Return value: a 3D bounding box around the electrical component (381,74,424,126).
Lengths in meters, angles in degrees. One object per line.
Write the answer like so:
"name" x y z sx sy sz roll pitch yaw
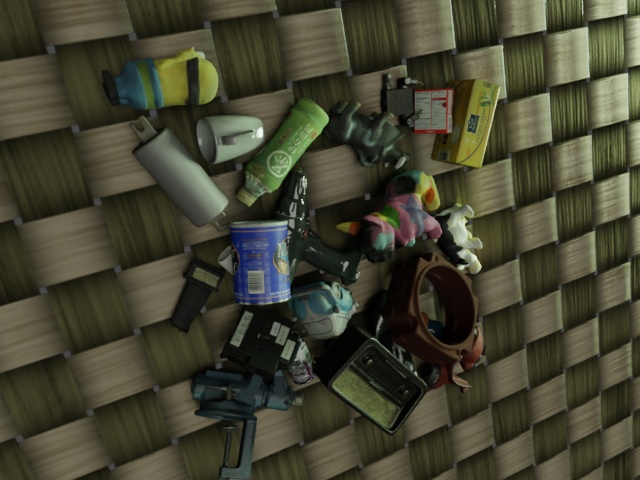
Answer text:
"electrical component" 0.165 -0.280 1.075 0.078 0.045 0.102 -5 104 -23

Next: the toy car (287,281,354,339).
"toy car" 0.006 0.141 1.042 0.161 0.109 0.103 30 51 -61

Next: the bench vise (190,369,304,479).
"bench vise" -0.145 0.350 1.032 0.223 0.129 0.240 14 65 -17

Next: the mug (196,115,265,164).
"mug" -0.147 -0.184 0.939 0.107 0.110 0.080 -21 106 -32

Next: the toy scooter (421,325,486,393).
"toy scooter" 0.330 0.291 1.264 0.135 0.075 0.184 41 88 -25

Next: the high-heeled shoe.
"high-heeled shoe" 0.169 0.226 1.201 0.248 0.086 0.145 51 48 -42

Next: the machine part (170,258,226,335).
"machine part" -0.236 0.107 1.005 0.084 0.039 0.138 25 90 -34

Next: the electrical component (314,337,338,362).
"electrical component" 0.052 0.226 1.129 0.119 0.075 0.047 -48 119 -27

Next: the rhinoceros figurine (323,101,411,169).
"rhinoceros figurine" 0.099 -0.199 1.051 0.190 0.073 0.112 20 93 -25

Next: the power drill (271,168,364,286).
"power drill" -0.002 -0.003 1.053 0.207 0.086 0.232 17 96 -29

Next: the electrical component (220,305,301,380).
"electrical component" -0.107 0.196 1.024 0.134 0.058 0.115 26 62 -3

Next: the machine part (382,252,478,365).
"machine part" 0.239 0.144 1.136 0.201 0.087 0.201 35 56 -25

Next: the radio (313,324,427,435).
"radio" 0.106 0.277 1.068 0.131 0.073 0.229 -49 123 -4

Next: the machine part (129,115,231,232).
"machine part" -0.240 -0.107 0.930 0.079 0.079 0.243 -41 115 -9

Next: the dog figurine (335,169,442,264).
"dog figurine" 0.131 -0.051 1.035 0.219 0.109 0.191 1 81 -42

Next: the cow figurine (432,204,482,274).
"cow figurine" 0.300 0.010 1.187 0.098 0.068 0.167 -23 107 -11

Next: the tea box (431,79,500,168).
"tea box" 0.299 -0.240 1.112 0.068 0.098 0.169 8 101 -24

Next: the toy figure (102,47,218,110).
"toy figure" -0.259 -0.255 0.885 0.180 0.082 0.089 -19 105 -19

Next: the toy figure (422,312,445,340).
"toy figure" 0.234 0.196 1.206 0.154 0.064 0.058 32 96 -23
